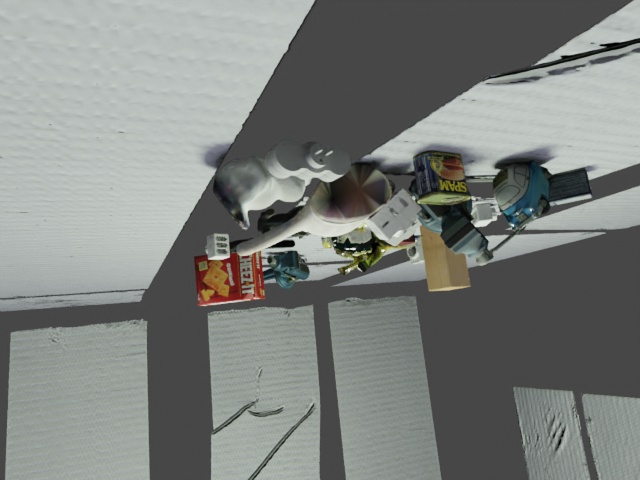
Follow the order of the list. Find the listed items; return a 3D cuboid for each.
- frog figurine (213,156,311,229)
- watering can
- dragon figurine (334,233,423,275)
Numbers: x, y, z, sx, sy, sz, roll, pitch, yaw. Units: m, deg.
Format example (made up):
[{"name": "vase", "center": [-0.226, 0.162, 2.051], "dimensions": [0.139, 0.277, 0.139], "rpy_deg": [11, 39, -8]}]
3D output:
[{"name": "frog figurine", "center": [-0.094, -0.100, 0.865], "dimensions": [0.160, 0.124, 0.135], "rpy_deg": [-41, 162, -9]}, {"name": "watering can", "center": [0.003, -0.051, 1.005], "dimensions": [0.349, 0.104, 0.222], "rpy_deg": [-23, 174, -13]}, {"name": "dragon figurine", "center": [0.196, 0.014, 1.668], "dimensions": [0.407, 0.122, 0.245], "rpy_deg": [-12, -175, 37]}]
